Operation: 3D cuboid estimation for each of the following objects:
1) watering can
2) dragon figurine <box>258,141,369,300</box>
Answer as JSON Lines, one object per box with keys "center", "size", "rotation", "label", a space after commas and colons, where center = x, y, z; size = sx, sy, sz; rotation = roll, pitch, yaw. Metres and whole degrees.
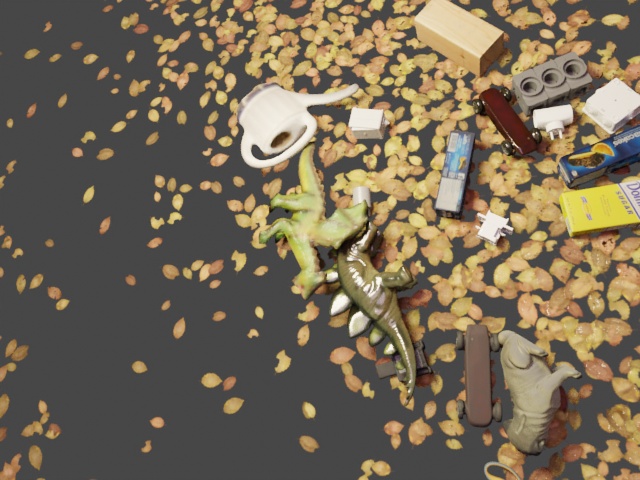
{"center": [-0.081, -0.337, 1.361], "size": [0.348, 0.102, 0.227], "rotation": [-41, 64, -2], "label": "watering can"}
{"center": [0.004, -0.061, 1.218], "size": [0.243, 0.120, 0.417], "rotation": [10, 69, 24], "label": "dragon figurine"}
